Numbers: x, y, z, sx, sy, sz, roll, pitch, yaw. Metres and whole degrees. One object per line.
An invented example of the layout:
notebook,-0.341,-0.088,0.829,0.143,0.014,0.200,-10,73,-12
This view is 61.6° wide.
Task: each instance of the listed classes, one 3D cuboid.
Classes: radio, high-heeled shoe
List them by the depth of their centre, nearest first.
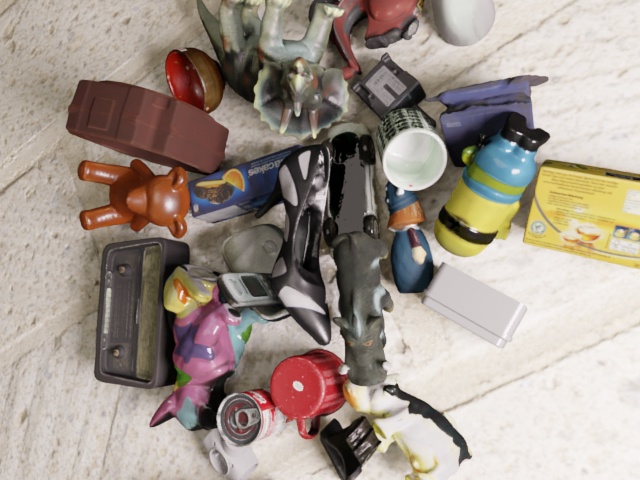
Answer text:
high-heeled shoe,-0.001,-0.002,0.690,0.145,0.086,0.249,-39,64,21
radio,-0.285,0.114,0.860,0.131,0.073,0.229,-2,80,23

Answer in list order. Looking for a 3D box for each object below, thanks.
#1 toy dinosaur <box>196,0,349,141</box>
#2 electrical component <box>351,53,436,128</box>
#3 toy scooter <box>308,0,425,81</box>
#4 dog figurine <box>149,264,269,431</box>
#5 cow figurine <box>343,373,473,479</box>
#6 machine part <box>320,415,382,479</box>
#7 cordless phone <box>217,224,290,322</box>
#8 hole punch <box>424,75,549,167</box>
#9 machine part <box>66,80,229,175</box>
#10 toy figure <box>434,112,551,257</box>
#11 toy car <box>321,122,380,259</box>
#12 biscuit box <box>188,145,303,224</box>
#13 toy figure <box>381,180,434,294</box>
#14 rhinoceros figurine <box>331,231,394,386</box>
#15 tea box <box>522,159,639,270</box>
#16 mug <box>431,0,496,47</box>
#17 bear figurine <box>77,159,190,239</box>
toy dinosaur,-0.087,-0.267,0.808,0.405,0.131,0.192,32,117,48
electrical component,0.109,-0.195,0.757,0.075,0.047,0.119,-40,67,14
toy scooter,0.070,-0.306,0.777,0.184,0.075,0.135,-10,77,25
dog figurine,-0.188,0.168,0.794,0.192,0.108,0.219,35,98,23
cow figurine,0.108,0.224,0.673,0.098,0.068,0.167,-33,67,-23
machine part,0.035,0.263,0.680,0.039,0.138,0.084,-13,67,-23
cordless phone,-0.097,0.043,0.732,0.089,0.184,0.147,-41,69,17
hole punch,0.211,-0.146,0.673,0.142,0.115,0.092,-2,89,23
machine part,-0.259,-0.169,0.825,0.201,0.201,0.087,14,87,25
toy figure,0.197,-0.059,0.643,0.082,0.089,0.180,55,141,33
toy car,0.044,-0.068,0.761,0.074,0.056,0.201,-4,81,16
biscuit box,-0.101,-0.082,0.821,0.203,0.059,0.063,-15,76,20
toy figure,0.116,-0.006,0.716,0.064,0.058,0.154,-14,79,45
rhinoceros figurine,0.055,0.084,0.671,0.073,0.112,0.190,-5,87,8
tea box,0.329,-0.028,0.608,0.170,0.068,0.098,17,112,25
mug,0.184,-0.330,0.714,0.081,0.107,0.109,-22,76,17
bear figurine,-0.289,-0.063,0.838,0.196,0.132,0.120,18,108,53
